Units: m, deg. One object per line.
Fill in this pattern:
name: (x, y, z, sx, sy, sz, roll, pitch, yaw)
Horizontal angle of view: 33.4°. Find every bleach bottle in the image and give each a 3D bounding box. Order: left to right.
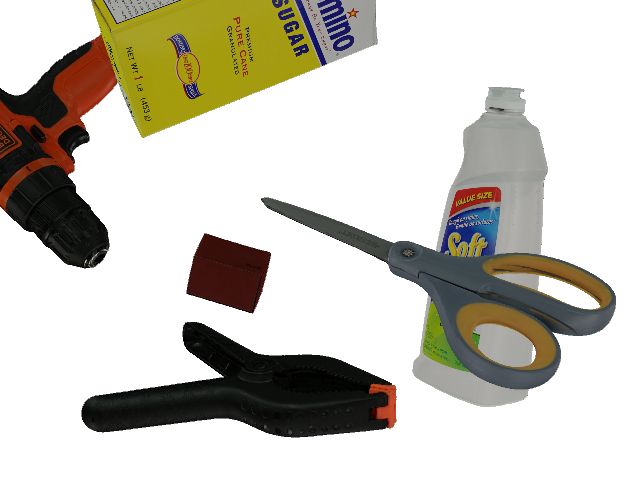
bleach bottle: (0.133, 0.001, 0.868, 0.067, 0.251, 0.103, -4, 14, -34)

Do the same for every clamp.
clamp: (-0.045, 0.102, 0.777, 0.210, 0.036, 0.164, 3, 19, 13)

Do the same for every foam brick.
foam brick: (-0.099, 0.035, 1.152, 0.078, 0.051, 0.053, 17, 30, 2)

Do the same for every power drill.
power drill: (-0.175, -0.087, 0.814, 0.187, 0.184, 0.057, -39, -14, -27)

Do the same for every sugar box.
sugar box: (-0.049, -0.140, 0.687, 0.176, 0.048, 0.093, -22, -37, -10)

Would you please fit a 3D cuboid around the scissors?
scissors: (0.046, 0.024, 0.548, 0.202, 0.016, 0.096, 11, 42, 16)
